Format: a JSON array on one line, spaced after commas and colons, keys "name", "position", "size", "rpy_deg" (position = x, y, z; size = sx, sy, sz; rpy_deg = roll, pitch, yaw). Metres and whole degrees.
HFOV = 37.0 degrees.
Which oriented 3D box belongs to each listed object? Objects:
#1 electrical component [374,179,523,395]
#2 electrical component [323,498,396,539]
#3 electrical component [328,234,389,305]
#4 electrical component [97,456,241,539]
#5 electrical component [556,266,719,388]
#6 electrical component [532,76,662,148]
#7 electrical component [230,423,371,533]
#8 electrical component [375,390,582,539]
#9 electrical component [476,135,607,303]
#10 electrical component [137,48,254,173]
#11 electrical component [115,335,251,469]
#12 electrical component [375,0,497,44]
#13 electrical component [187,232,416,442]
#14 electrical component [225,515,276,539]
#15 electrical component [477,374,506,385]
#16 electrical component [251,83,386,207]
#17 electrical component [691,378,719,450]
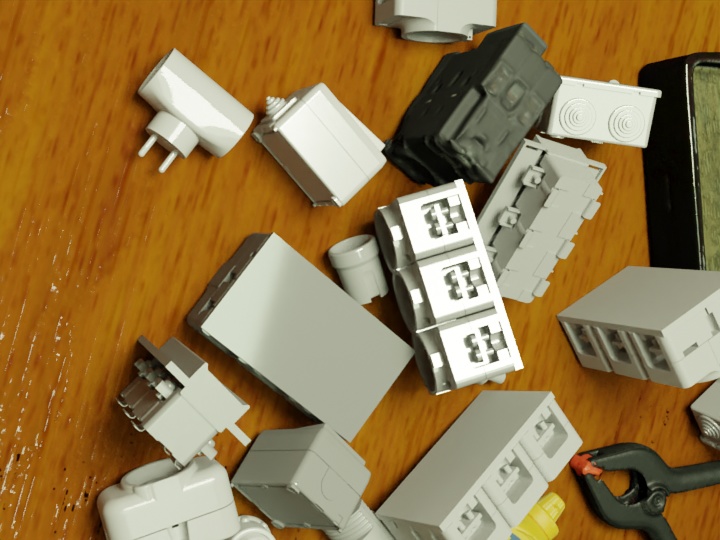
[{"name": "electrical component", "position": [0.064, 0.016, 0.842], "size": [0.062, 0.089, 0.150], "rpy_deg": [-16, 85, -10]}, {"name": "electrical component", "position": [0.001, 0.218, 0.874], "size": [0.043, 0.043, 0.081], "rpy_deg": [-42, 107, -15]}, {"name": "electrical component", "position": [0.000, 0.000, 0.863], "size": [0.040, 0.040, 0.046], "rpy_deg": [-26, 108, -19]}, {"name": "electrical component", "position": [-0.145, 0.178, 0.806], "size": [0.095, 0.054, 0.059], "rpy_deg": [-16, 99, -21]}, {"name": "electrical component", "position": [0.251, 0.048, 0.907], "size": [0.089, 0.150, 0.061], "rpy_deg": [-32, 103, -17]}, {"name": "electrical component", "position": [0.191, -0.133, 0.894], "size": [0.100, 0.099, 0.048], "rpy_deg": [7, 102, -5]}, {"name": "electrical component", "position": [-0.048, 0.158, 0.828], "size": [0.061, 0.096, 0.061], "rpy_deg": [48, 54, -25]}, {"name": "electrical component", "position": [0.099, 0.170, 0.870], "size": [0.150, 0.089, 0.061], "rpy_deg": [-44, 108, -28]}, {"name": "electrical component", "position": [0.142, -0.038, 0.874], "size": [0.079, 0.063, 0.121], "rpy_deg": [14, 122, -23]}, {"name": "electrical component", "position": [-0.133, -0.109, 0.800], "size": [0.077, 0.043, 0.079], "rpy_deg": [39, 79, -19]}, {"name": "electrical component", "position": [-0.131, 0.093, 0.771], "size": [0.063, 0.121, 0.078], "rpy_deg": [-45, 108, -11]}, {"name": "electrical component", "position": [0.061, -0.216, 0.868], "size": [0.089, 0.050, 0.055], "rpy_deg": [1, 92, -22]}, {"name": "electrical component", "position": [-0.047, 0.051, 0.834], "size": [0.150, 0.062, 0.089], "rpy_deg": [40, 78, -19]}, {"name": "electrical component", "position": [-0.083, 0.219, 0.829], "size": [0.048, 0.062, 0.048], "rpy_deg": [-1, 94, -22]}, {"name": "electrical component", "position": [0.096, 0.081, 0.909], "size": [0.061, 0.035, 0.035], "rpy_deg": [24, 84, -24]}, {"name": "electrical component", "position": [-0.034, -0.102, 0.830], "size": [0.061, 0.062, 0.096], "rpy_deg": [-45, 108, -14]}, {"name": "electrical component", "position": [0.367, 0.129, 0.989], "size": [0.100, 0.100, 0.048], "rpy_deg": [-39, 119, -15]}]
